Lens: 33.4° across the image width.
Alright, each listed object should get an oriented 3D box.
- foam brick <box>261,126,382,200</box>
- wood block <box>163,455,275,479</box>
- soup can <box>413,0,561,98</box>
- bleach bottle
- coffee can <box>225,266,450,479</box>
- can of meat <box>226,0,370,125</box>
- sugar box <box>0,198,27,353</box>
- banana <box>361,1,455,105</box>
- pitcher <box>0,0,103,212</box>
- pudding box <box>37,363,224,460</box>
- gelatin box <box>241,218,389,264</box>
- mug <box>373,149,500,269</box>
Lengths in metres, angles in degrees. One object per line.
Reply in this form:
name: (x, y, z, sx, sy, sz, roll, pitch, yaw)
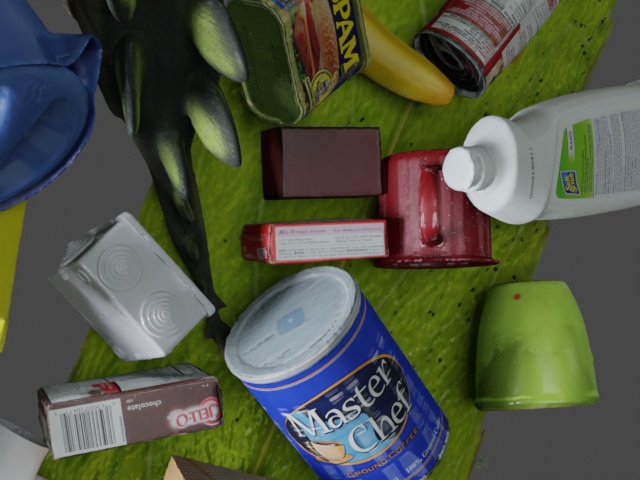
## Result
foam brick: (0.001, -0.056, 0.780, 0.078, 0.053, 0.051, -2, 91, -19)
wood block: (-0.086, 0.265, 0.717, 0.090, 0.091, 0.206, 19, 92, -20)
soup can: (0.129, -0.168, 0.814, 0.068, 0.069, 0.102, 44, 77, -14)
bleach bottle: (0.183, -0.068, 0.787, 0.250, 0.068, 0.102, -8, 93, -42)
coffee can: (0.014, 0.103, 0.740, 0.102, 0.103, 0.140, -42, 120, -14)
can of meat: (-0.016, -0.142, 0.742, 0.083, 0.058, 0.102, -45, 138, -36)
sugar box: (-0.229, -0.017, 0.656, 0.093, 0.048, 0.176, 11, 50, -19)
banana: (0.024, -0.173, 0.783, 0.197, 0.070, 0.037, 57, 43, -17)
pitcher: (-0.251, -0.130, 0.616, 0.148, 0.145, 0.243, -16, 62, -42)
pudding box: (-0.129, 0.112, 0.718, 0.113, 0.090, 0.039, -6, 91, -18)
gelatin box: (-0.005, 0.001, 0.767, 0.089, 0.073, 0.030, -4, 92, -19)
mug: (0.082, -0.022, 0.779, 0.093, 0.117, 0.081, -2, 85, 12)
